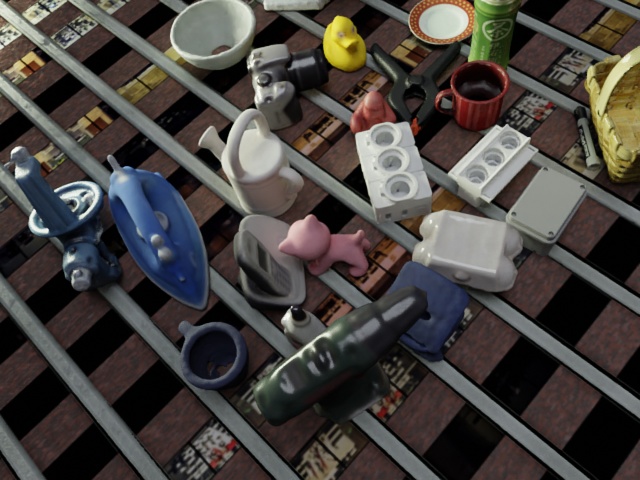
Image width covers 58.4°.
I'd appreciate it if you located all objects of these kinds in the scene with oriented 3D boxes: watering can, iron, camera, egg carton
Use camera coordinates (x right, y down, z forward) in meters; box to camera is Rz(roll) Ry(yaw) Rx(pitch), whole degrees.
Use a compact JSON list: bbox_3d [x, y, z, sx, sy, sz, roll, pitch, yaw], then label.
[{"bbox_3d":[-0.108,-0.123,0.889,0.172,0.194,0.101,3,63,11],"label":"watering can"},{"bbox_3d":[-0.253,-0.016,0.884,0.119,0.142,0.257,-32,63,-9],"label":"iron"},{"bbox_3d":[-0.054,-0.291,1.021,0.137,0.101,0.143,-14,61,1],"label":"camera"},{"bbox_3d":[0.214,0.017,0.837,0.150,0.069,0.107,13,65,15],"label":"egg carton"}]

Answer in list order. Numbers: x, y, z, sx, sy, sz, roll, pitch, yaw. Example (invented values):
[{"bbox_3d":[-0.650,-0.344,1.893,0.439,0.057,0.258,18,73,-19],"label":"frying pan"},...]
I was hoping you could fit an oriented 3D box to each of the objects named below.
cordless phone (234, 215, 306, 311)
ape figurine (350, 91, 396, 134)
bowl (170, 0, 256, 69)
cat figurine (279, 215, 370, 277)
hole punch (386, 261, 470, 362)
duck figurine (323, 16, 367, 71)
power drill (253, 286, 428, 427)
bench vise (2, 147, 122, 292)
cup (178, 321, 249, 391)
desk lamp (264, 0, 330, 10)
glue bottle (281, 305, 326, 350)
[{"bbox_3d":[-0.082,0.012,0.819,0.094,0.185,0.147,-13,61,2],"label":"cordless phone"},{"bbox_3d":[0.090,-0.212,0.963,0.077,0.092,0.076,11,65,14],"label":"ape figurine"},{"bbox_3d":[-0.197,-0.386,1.108,0.167,0.075,0.167,-4,62,7],"label":"bowl"},{"bbox_3d":[0.008,0.003,0.848,0.127,0.118,0.067,-2,62,8],"label":"cat figurine"},{"bbox_3d":[0.142,0.099,0.792,0.108,0.091,0.101,32,71,22],"label":"hole punch"},{"bbox_3d":[0.043,-0.376,1.060,0.077,0.086,0.104,-28,62,-6],"label":"duck figurine"},{"bbox_3d":[0.034,0.156,0.712,0.230,0.209,0.075,-31,62,-8],"label":"power drill"},{"bbox_3d":[-0.377,-0.034,0.868,0.121,0.220,0.207,-38,63,-11],"label":"bench vise"},{"bbox_3d":[-0.146,0.164,0.800,0.117,0.095,0.092,36,73,24],"label":"cup"},{"bbox_3d":[-0.025,-0.554,1.090,0.203,0.214,0.118,1,63,9],"label":"desk lamp"},{"bbox_3d":[-0.019,0.120,0.759,0.078,0.173,0.037,26,69,21],"label":"glue bottle"}]
